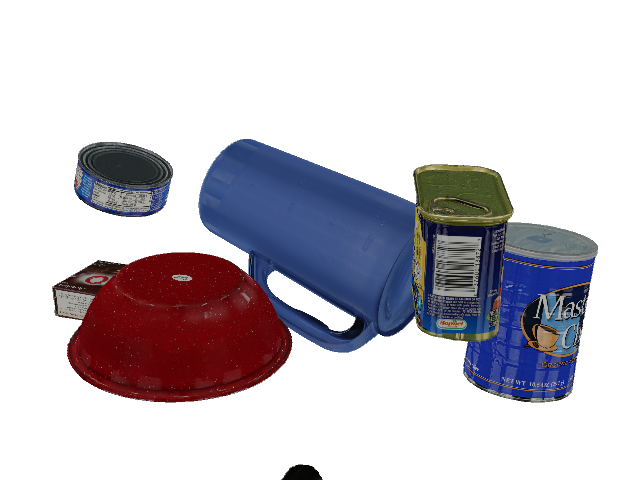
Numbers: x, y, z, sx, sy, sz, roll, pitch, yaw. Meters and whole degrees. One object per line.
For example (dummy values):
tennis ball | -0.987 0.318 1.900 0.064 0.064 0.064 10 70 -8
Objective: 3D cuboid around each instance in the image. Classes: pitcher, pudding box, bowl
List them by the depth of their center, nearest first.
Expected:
bowl | -0.100 0.051 0.762 0.162 0.055 0.162 1 23 -1
pitcher | -0.007 -0.003 1.076 0.243 0.145 0.149 26 27 25
pudding box | -0.212 0.057 1.133 0.114 0.039 0.090 5 18 20

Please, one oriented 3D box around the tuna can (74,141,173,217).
tuna can | -0.178 -0.055 0.965 0.086 0.034 0.086 13 27 -7

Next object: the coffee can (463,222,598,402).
coffee can | 0.192 0.064 0.983 0.103 0.140 0.103 6 16 -2

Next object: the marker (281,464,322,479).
marker | -0.029 0.123 0.418 0.020 0.020 0.121 0 19 26

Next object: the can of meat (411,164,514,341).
can of meat | 0.087 0.006 0.683 0.057 0.084 0.102 2 21 1
